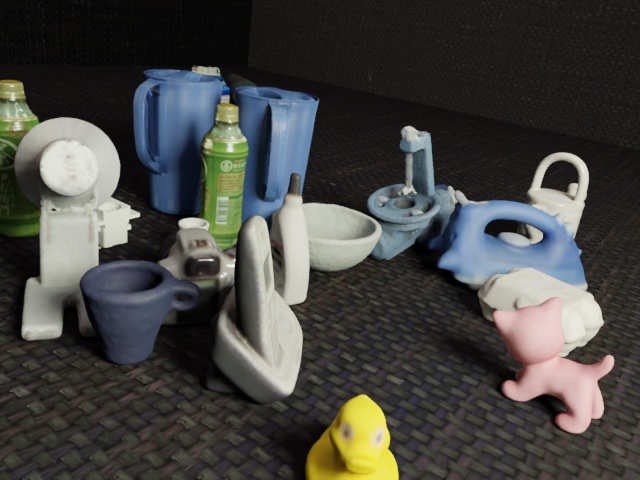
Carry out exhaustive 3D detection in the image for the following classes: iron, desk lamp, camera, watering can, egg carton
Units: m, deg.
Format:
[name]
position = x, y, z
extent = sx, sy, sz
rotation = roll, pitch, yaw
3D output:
[iron]
position = 0.309, 0.004, 0.896
extent = 0.258, 0.141, 0.118
rotation = 7, 22, -3
[desk lamp]
position = -0.289, -0.026, 0.667
extent = 0.118, 0.213, 0.202
rotation = -3, 24, -24
[camera]
position = -0.146, 0.030, 0.728
extent = 0.143, 0.101, 0.136
rotation = -3, 24, -25
[watering can]
position = 0.419, -0.063, 1.027
extent = 0.100, 0.194, 0.173
rotation = 16, 23, 21
[egg carton]
position = 0.291, 0.091, 0.767
extent = 0.107, 0.069, 0.149
rotation = -12, 29, -40

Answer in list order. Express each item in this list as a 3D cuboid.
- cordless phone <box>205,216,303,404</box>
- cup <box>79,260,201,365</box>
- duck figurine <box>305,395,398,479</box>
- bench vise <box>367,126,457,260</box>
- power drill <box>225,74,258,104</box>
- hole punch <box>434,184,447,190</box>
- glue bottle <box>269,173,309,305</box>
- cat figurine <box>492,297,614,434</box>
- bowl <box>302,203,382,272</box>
[cordless phone]
position = -0.058, 0.054, 0.583
extent = 0.094, 0.185, 0.147
rotation = 7, 22, -1
[cup]
position = -0.185, 0.080, 0.598
extent = 0.118, 0.095, 0.091
rotation = 4, 22, -9
[duck figurine]
position = 0.030, 0.167, 0.467
extent = 0.077, 0.086, 0.104
rotation = 8, 22, 0
[bench vise]
position = 0.157, -0.086, 0.962
extent = 0.121, 0.220, 0.208
rotation = 18, 24, 25
[power drill]
position = -0.166, -0.249, 1.274
extent = 0.076, 0.208, 0.228
rotation = -6, 25, -31
[hole punch]
position = 0.182, -0.072, 1.111
extent = 0.100, 0.091, 0.109
rotation = 22, 26, 32
[glue bottle]
position = -0.042, -0.005, 0.754
extent = 0.037, 0.173, 0.077
rotation = -9, 27, -35
[cat figurine]
position = 0.245, 0.121, 0.611
extent = 0.127, 0.118, 0.067
rotation = 25, 27, 36
[bowl]
position = 0.008, 0.003, 0.884
extent = 0.167, 0.075, 0.167
rotation = 7, 22, -2
